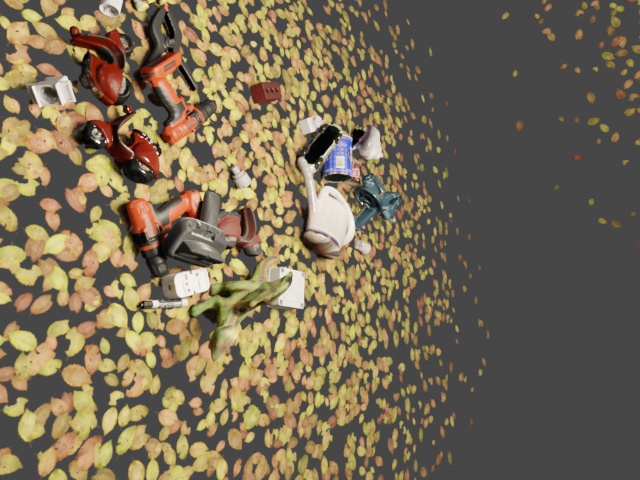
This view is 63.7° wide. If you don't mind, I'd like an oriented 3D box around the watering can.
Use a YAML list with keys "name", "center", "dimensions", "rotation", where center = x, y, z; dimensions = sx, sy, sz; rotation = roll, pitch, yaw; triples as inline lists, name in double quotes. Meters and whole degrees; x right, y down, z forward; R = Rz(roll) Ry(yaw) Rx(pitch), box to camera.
- name: "watering can"
  center: [0.005, -0.081, 1.610]
  dimensions: [0.342, 0.103, 0.229]
  rotation: [45, 50, -39]

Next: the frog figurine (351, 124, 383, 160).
- name: "frog figurine"
  center: [0.194, -0.352, 1.922]
  dimensions: [0.158, 0.121, 0.141]
  rotation: [28, 40, -33]

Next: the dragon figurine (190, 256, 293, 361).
- name: "dragon figurine"
  center: [-0.154, 0.132, 1.243]
  dimensions: [0.121, 0.241, 0.418]
  rotation: [59, 43, -19]
